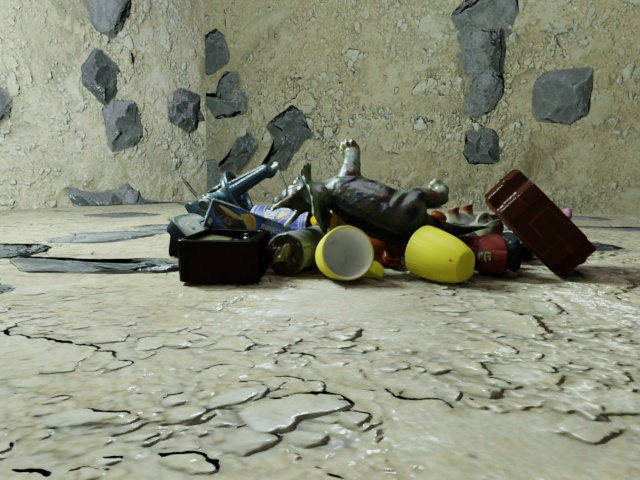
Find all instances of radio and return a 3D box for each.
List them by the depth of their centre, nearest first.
[{"bbox_3d":[-0.161,0.023,0.954,0.131,0.073,0.229,0,7,0],"label":"radio"}]

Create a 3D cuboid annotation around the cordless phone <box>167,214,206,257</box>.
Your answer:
[{"bbox_3d":[-0.221,-0.004,1.158,0.184,0.088,0.146,6,7,11],"label":"cordless phone"}]

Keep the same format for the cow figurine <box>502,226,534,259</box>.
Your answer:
[{"bbox_3d":[0.395,0.007,1.196,0.168,0.068,0.098,4,14,35],"label":"cow figurine"}]

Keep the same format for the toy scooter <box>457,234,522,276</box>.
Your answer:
[{"bbox_3d":[0.287,0.024,0.995,0.135,0.075,0.184,1,4,6],"label":"toy scooter"}]

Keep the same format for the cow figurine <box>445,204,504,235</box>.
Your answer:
[{"bbox_3d":[0.311,-0.011,1.165,0.085,0.127,0.195,-16,0,-34],"label":"cow figurine"}]

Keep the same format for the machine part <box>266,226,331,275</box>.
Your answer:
[{"bbox_3d":[-0.032,0.017,1.009,0.079,0.079,0.243,3,8,20],"label":"machine part"}]

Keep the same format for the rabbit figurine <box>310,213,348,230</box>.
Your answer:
[{"bbox_3d":[0.058,-0.063,1.201,0.122,0.162,0.173,32,6,-5],"label":"rabbit figurine"}]

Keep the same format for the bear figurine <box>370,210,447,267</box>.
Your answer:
[{"bbox_3d":[0.160,-0.015,1.093,0.120,0.131,0.195,27,13,30],"label":"bear figurine"}]

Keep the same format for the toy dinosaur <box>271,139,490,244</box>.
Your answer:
[{"bbox_3d":[0.106,-0.055,0.967,0.405,0.131,0.192,20,49,9],"label":"toy dinosaur"}]

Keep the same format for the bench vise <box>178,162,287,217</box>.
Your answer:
[{"bbox_3d":[-0.205,-0.122,1.307,0.241,0.129,0.223,-29,-9,11],"label":"bench vise"}]

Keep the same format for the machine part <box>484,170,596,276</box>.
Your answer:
[{"bbox_3d":[0.404,-0.034,1.009,0.201,0.087,0.201,47,17,5],"label":"machine part"}]

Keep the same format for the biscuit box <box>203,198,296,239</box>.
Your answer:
[{"bbox_3d":[-0.137,-0.023,1.112,0.203,0.059,0.063,19,-7,-11],"label":"biscuit box"}]

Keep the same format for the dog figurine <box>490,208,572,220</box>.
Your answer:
[{"bbox_3d":[0.505,-0.029,1.341,0.219,0.108,0.192,-3,8,-11],"label":"dog figurine"}]
